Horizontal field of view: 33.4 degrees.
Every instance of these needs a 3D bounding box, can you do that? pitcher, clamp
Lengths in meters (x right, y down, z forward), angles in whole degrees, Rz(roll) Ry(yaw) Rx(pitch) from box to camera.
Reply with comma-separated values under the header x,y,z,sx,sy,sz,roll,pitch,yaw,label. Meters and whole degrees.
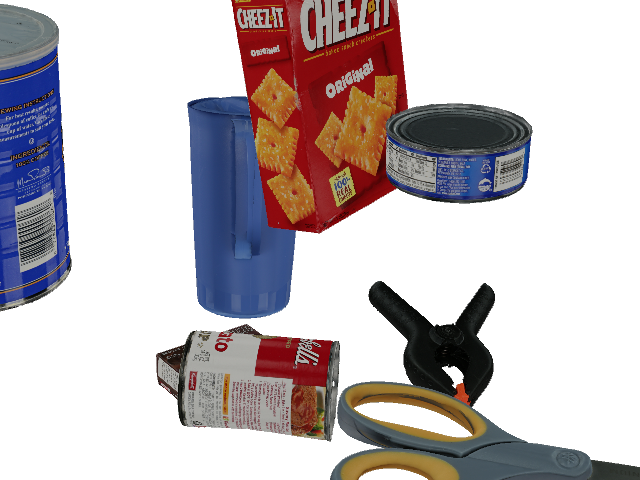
x,y,z,sx,sy,sz,roll,pitch,yaw,label
-0.085,-0.037,1.202,0.145,0.243,0.148,15,20,39,pitcher
0.120,0.091,0.965,0.120,0.039,0.171,-9,40,-9,clamp

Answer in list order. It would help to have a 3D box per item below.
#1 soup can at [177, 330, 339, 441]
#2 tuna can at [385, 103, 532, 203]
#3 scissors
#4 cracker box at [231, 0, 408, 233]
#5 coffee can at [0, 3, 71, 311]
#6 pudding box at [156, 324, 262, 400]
x,y,z,sx,sy,sz,roll,pitch,yaw,label
-0.040,0.098,0.728,0.102,0.068,0.068,4,0,5,soup can
0.081,-0.053,0.633,0.086,0.034,0.086,0,25,0,tuna can
0.092,0.107,0.452,0.202,0.016,0.096,16,33,24,scissors
0.011,-0.134,0.975,0.072,0.214,0.163,8,25,37,cracker box
-0.189,-0.046,0.574,0.103,0.140,0.103,3,28,-2,coffee can
-0.090,0.129,1.043,0.113,0.039,0.090,-18,31,-35,pudding box
